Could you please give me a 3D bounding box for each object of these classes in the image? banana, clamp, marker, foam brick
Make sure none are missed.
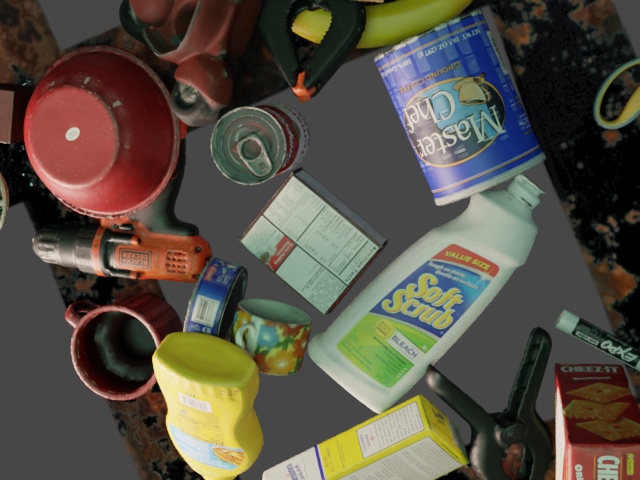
[{"bbox_3d":[0.039,-0.206,0.959,0.198,0.037,0.070,8,102,11],"label":"banana"},{"bbox_3d":[-0.012,-0.226,0.938,0.165,0.036,0.210,11,78,15],"label":"clamp"},{"bbox_3d":[0.272,0.100,0.969,0.121,0.020,0.020,29,104,6],"label":"marker"},{"bbox_3d":[0.178,0.164,0.983,0.120,0.039,0.171,-25,109,1],"label":"clamp"},{"bbox_3d":[-0.302,-0.123,1.029,0.053,0.078,0.051,10,100,11],"label":"foam brick"}]

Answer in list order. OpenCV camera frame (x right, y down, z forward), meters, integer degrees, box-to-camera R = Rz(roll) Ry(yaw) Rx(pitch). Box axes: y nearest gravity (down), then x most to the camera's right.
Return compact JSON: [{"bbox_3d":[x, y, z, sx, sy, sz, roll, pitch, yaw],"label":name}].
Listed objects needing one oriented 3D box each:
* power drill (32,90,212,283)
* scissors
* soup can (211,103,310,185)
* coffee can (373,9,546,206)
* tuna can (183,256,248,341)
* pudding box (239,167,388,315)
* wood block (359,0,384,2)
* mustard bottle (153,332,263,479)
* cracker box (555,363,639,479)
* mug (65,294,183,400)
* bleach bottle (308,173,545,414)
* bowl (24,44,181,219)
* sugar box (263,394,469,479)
[{"bbox_3d":[-0.190,-0.055,1.029,0.184,0.057,0.188,6,103,12],"label":"power drill"},{"bbox_3d":[0.324,-0.161,0.914,0.096,0.016,0.202,45,106,1],"label":"scissors"},{"bbox_3d":[-0.051,-0.089,0.966,0.068,0.102,0.068,2,100,12],"label":"soup can"},{"bbox_3d":[0.120,-0.114,0.923,0.103,0.102,0.140,-23,94,15],"label":"coffee can"},{"bbox_3d":[-0.098,0.061,1.011,0.034,0.086,0.086,17,103,7],"label":"tuna can"},{"bbox_3d":[-0.007,0.001,1.005,0.113,0.039,0.090,40,105,2],"label":"pudding box"},{"bbox_3d":[0.022,-0.313,0.882,0.090,0.090,0.206,8,80,11],"label":"wood block"},{"bbox_3d":[-0.101,0.173,1.013,0.096,0.058,0.192,15,136,17],"label":"mustard bottle"},{"bbox_3d":[0.235,0.210,0.896,0.072,0.213,0.164,-1,100,11],"label":"cracker box"},{"bbox_3d":[-0.193,0.094,1.040,0.117,0.081,0.093,27,105,7],"label":"mug"},{"bbox_3d":[0.105,0.037,0.975,0.102,0.068,0.251,40,103,1],"label":"bleach bottle"},{"bbox_3d":[-0.210,-0.095,0.967,0.162,0.055,0.162,3,100,18],"label":"bowl"},{"bbox_3d":[0.043,0.214,1.004,0.176,0.093,0.048,-27,48,17],"label":"sugar box"}]
